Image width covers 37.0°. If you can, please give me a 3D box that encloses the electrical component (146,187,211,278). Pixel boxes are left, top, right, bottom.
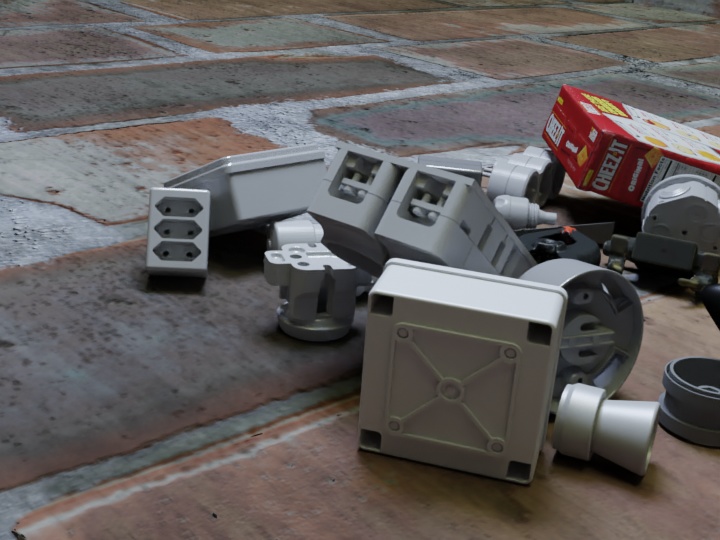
[{"bbox_3d":[-0.147,-0.027,0.875,0.047,0.065,0.076,3,-8,-7],"label":"electrical component"}]

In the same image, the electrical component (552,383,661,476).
[{"bbox_3d":[0.147,0.094,0.644,0.055,0.045,0.045,13,22,20],"label":"electrical component"}]

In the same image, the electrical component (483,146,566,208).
[{"bbox_3d":[0.161,-0.097,1.132,0.074,0.052,0.138,15,23,25],"label":"electrical component"}]

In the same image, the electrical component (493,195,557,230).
[{"bbox_3d":[0.159,-0.053,1.043,0.061,0.035,0.035,7,21,-1],"label":"electrical component"}]

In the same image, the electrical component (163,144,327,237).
[{"bbox_3d":[-0.098,-0.066,0.936,0.109,0.056,0.109,-14,1,-41],"label":"electrical component"}]

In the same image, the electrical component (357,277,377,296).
[{"bbox_3d":[0.000,0.000,0.858,0.062,0.048,0.048,7,20,-16],"label":"electrical component"}]

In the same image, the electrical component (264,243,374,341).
[{"bbox_3d":[-0.031,0.016,0.789,0.078,0.057,0.058,-2,22,-17],"label":"electrical component"}]

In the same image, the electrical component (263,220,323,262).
[{"bbox_3d":[-0.043,-0.022,0.908,0.078,0.040,0.040,-2,22,-19],"label":"electrical component"}]

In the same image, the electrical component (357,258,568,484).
[{"bbox_3d":[0.059,0.058,0.630,0.109,0.108,0.056,10,24,13],"label":"electrical component"}]

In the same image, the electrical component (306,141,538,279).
[{"bbox_3d":[0.053,-0.007,0.741,0.105,0.060,0.186,20,-13,33],"label":"electrical component"}]

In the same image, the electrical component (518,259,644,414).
[{"bbox_3d":[0.140,0.042,0.707,0.099,0.099,0.064,-2,16,-18],"label":"electrical component"}]

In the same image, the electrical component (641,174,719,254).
[{"bbox_3d":[0.299,-0.043,0.989,0.080,0.080,0.051,10,27,13],"label":"electrical component"}]

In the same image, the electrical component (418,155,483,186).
[{"bbox_3d":[0.091,-0.094,1.114,0.066,0.047,0.076,6,22,2],"label":"electrical component"}]
